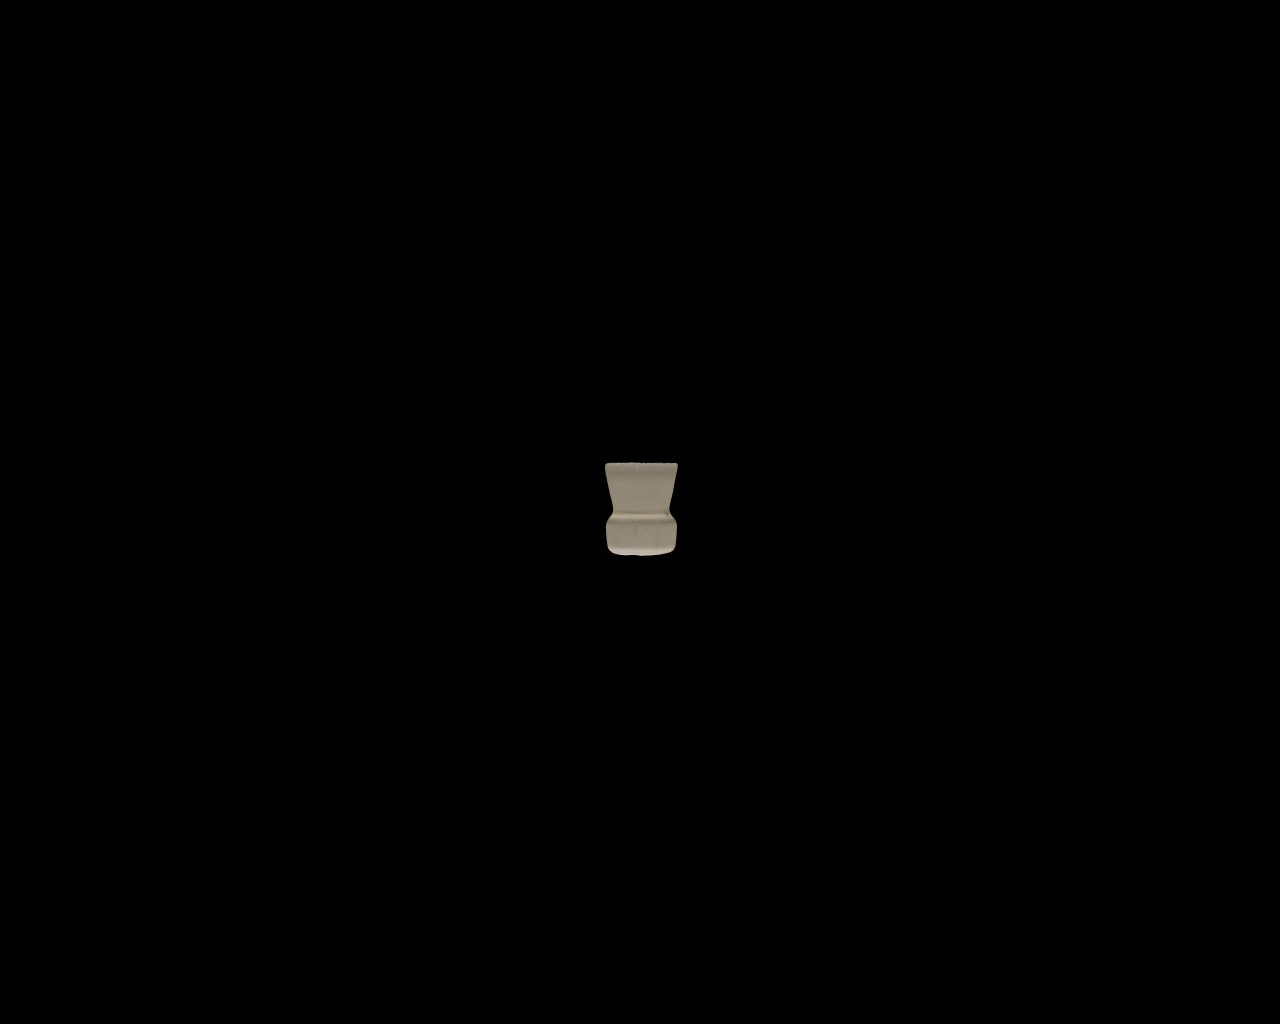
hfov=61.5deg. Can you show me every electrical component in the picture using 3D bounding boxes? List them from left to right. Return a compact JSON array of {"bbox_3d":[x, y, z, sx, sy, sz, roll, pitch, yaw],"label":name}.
[{"bbox_3d":[0.001,-0.003,0.650,0.045,0.055,0.045,0,2,0],"label":"electrical component"}]
